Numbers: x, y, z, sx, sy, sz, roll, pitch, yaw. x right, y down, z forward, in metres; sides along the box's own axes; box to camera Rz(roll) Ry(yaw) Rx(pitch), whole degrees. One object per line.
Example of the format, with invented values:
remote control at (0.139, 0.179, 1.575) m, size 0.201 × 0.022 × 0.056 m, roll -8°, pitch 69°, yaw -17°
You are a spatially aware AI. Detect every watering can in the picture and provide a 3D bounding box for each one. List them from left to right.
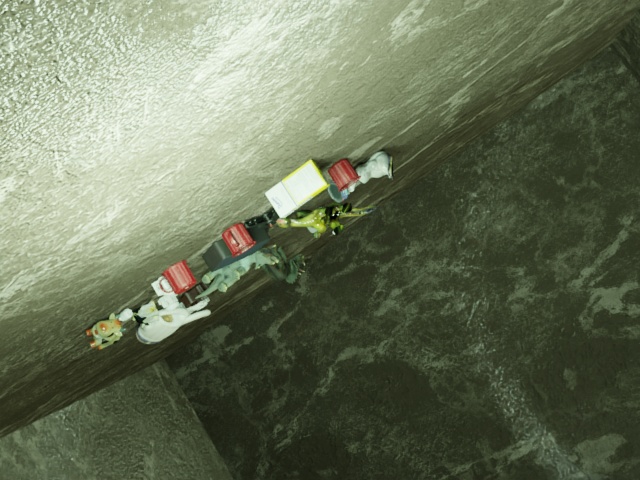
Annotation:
watering can at (-0.662, 0.369, 2.284) m, size 0.222 × 0.105 × 0.346 m, roll -37°, pitch 156°, yaw 21°

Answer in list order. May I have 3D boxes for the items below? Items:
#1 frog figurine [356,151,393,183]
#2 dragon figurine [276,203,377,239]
frog figurine at (0.201, -0.281, 1.992) m, size 0.159 × 0.122 × 0.138 m, roll 2°, pitch -171°, yaw 12°
dragon figurine at (0.006, -0.103, 2.040) m, size 0.413 × 0.120 × 0.244 m, roll -14°, pitch -159°, yaw -37°
